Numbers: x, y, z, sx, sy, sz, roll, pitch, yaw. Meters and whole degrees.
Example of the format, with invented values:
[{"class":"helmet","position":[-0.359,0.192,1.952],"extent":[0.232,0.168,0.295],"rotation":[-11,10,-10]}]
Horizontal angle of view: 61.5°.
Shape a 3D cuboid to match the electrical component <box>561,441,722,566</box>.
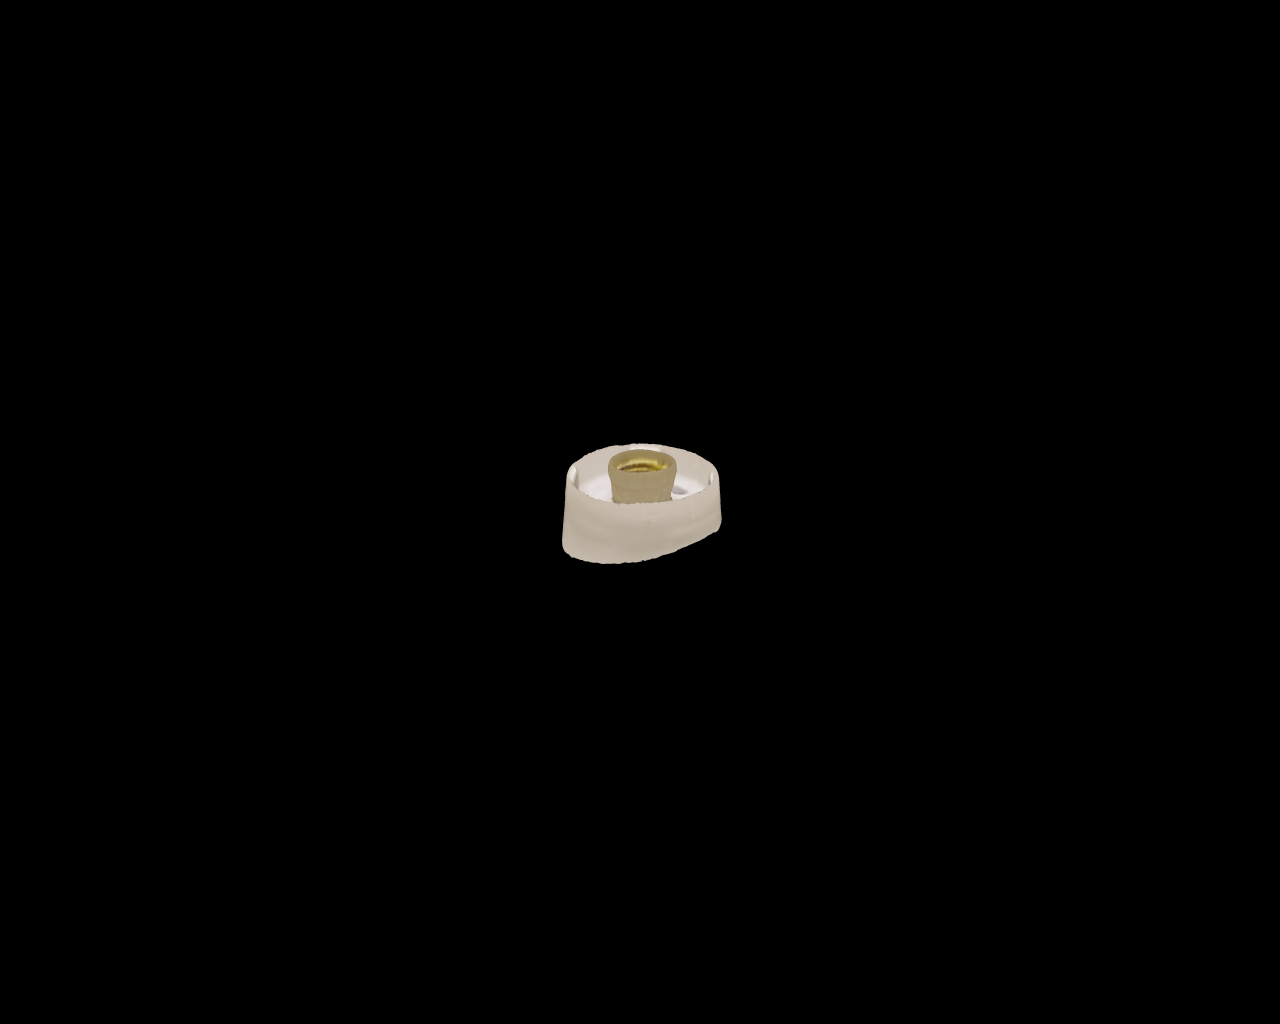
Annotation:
[{"class":"electrical component","position":[0.001,-0.003,0.650],"extent":[0.099,0.064,0.099],"rotation":[0,26,0]}]
